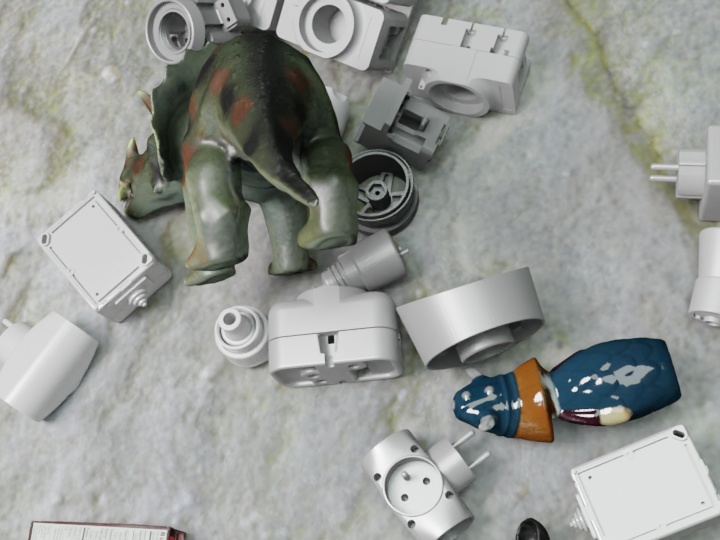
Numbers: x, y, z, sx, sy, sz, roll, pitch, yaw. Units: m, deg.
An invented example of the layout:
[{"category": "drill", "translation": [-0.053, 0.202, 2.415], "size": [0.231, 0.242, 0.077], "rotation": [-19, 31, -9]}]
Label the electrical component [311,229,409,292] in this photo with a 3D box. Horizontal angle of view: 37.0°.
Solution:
[{"category": "electrical component", "translation": [0.000, 0.000, 0.821], "size": [0.078, 0.040, 0.040], "rotation": [-27, 66, 0]}]

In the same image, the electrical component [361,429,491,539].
[{"category": "electrical component", "translation": [0.054, 0.143, 0.750], "size": [0.079, 0.044, 0.077], "rotation": [-36, 66, -4]}]

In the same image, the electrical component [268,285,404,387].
[{"category": "electrical component", "translation": [-0.018, 0.049, 0.798], "size": [0.095, 0.053, 0.059], "rotation": [-7, 68, 9]}]

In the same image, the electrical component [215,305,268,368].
[{"category": "electrical component", "translation": [-0.089, 0.047, 0.809], "size": [0.043, 0.062, 0.043], "rotation": [-4, 68, 10]}]

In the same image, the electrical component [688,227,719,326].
[{"category": "electrical component", "translation": [0.257, 0.007, 0.764], "size": [0.044, 0.044, 0.065], "rotation": [13, 77, 17]}]

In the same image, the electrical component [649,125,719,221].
[{"category": "electrical component", "translation": [0.250, -0.070, 0.781], "size": [0.077, 0.065, 0.047], "rotation": [3, 69, 13]}]

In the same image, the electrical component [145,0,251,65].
[{"category": "electrical component", "translation": [-0.137, -0.195, 0.876], "size": [0.078, 0.057, 0.058], "rotation": [-23, 88, 34]}]

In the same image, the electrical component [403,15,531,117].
[{"category": "electrical component", "translation": [0.085, -0.160, 0.861], "size": [0.089, 0.050, 0.055], "rotation": [14, 72, 17]}]

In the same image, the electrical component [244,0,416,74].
[{"category": "electrical component", "translation": [-0.048, -0.245, 0.892], "size": [0.186, 0.060, 0.105], "rotation": [26, 109, 20]}]

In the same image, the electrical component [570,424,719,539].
[{"category": "electrical component", "translation": [0.186, 0.152, 0.714], "size": [0.096, 0.061, 0.061], "rotation": [-25, 66, 10]}]

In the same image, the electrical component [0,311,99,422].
[{"category": "electrical component", "translation": [-0.260, 0.067, 0.847], "size": [0.079, 0.044, 0.077], "rotation": [31, 78, 21]}]

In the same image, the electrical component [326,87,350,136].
[{"category": "electrical component", "translation": [-0.035, -0.114, 0.872], "size": [0.043, 0.043, 0.062], "rotation": [11, 73, 16]}]

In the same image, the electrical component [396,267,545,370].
[{"category": "electrical component", "translation": [0.079, 0.030, 0.764], "size": [0.099, 0.099, 0.064], "rotation": [-21, 72, 3]}]

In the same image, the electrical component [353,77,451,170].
[{"category": "electrical component", "translation": [0.034, -0.112, 0.844], "size": [0.064, 0.081, 0.042], "rotation": [27, 76, -3]}]

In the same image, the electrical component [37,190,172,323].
[{"category": "electrical component", "translation": [-0.197, -0.004, 0.857], "size": [0.062, 0.061, 0.096], "rotation": [-42, 74, -4]}]
